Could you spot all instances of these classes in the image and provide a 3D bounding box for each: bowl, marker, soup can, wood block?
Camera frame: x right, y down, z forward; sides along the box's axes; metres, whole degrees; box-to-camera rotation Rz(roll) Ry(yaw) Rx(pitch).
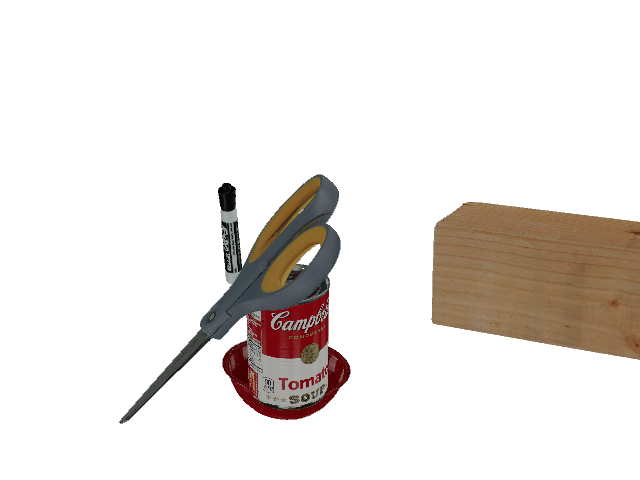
[{"bbox_3d":[-0.044,0.180,1.347,0.162,0.055,0.162,4,21,-2],"label":"bowl"},{"bbox_3d":[-0.096,-0.007,1.140,0.020,0.121,0.020,-2,33,1],"label":"marker"},{"bbox_3d":[-0.027,0.079,0.877,0.068,0.102,0.068,0,25,0],"label":"soup can"},{"bbox_3d":[0.204,0.030,0.881,0.206,0.090,0.090,8,19,26],"label":"wood block"}]

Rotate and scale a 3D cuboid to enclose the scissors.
[{"bbox_3d":[-0.051,0.049,0.624,0.016,0.202,0.096,35,4,-25],"label":"scissors"}]
